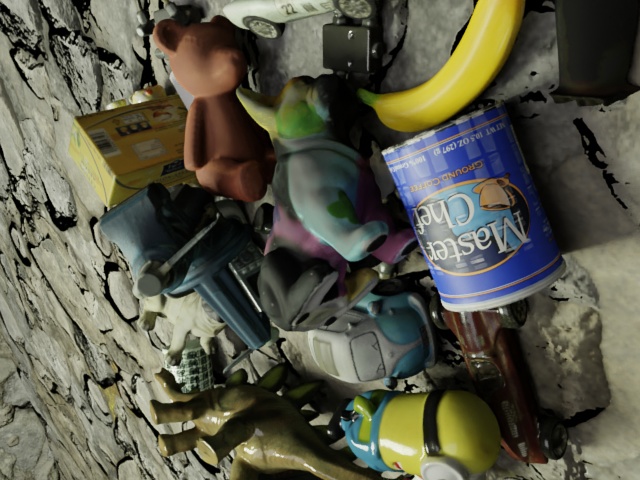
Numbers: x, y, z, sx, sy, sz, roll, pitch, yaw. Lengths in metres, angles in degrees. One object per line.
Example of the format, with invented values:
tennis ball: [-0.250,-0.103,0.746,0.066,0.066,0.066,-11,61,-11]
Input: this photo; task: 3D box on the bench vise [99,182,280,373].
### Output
bench vise: [-0.120,0.038,0.589,0.240,0.129,0.224,55,180,-20]

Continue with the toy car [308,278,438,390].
toy car: [0.041,0.105,0.596,0.162,0.103,0.109,3,112,43]

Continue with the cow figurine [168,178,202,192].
cow figurine: [-0.214,-0.035,0.802,0.127,0.085,0.194,54,138,19]

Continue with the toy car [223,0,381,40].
toy car: [-0.008,-0.230,0.473,0.202,0.056,0.073,8,75,44]

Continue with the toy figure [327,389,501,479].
toy figure: [0.087,0.185,0.527,0.180,0.082,0.089,-5,84,51]

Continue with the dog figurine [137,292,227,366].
dog figurine: [-0.189,0.080,0.839,0.172,0.121,0.190,47,123,13]

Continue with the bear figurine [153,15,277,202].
bear figurine: [-0.095,-0.149,0.589,0.132,0.120,0.195,8,111,40]

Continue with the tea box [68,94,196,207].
tea box: [-0.214,-0.119,0.684,0.098,0.169,0.068,53,138,12]

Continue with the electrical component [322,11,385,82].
electrical component: [0.032,-0.181,0.507,0.063,0.021,0.093,23,124,36]

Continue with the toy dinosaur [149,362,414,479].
toy dinosaur: [-0.073,0.254,0.720,0.472,0.198,0.104,16,121,40]

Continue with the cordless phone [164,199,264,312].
cordless phone: [-0.133,0.048,0.709,0.184,0.146,0.088,52,147,14]

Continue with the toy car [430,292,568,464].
toy car: [0.169,0.130,0.516,0.089,0.053,0.202,-10,103,45]

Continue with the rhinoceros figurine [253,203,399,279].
rhinoceros figurine: [-0.001,-0.002,0.602,0.191,0.073,0.112,12,121,42]

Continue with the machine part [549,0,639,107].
machine part: [0.179,-0.159,0.358,0.084,0.039,0.138,0,109,37]

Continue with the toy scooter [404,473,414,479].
toy scooter: [0.121,0.331,0.611,0.184,0.135,0.075,-22,96,51]

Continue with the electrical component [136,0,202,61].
electrical component: [-0.190,-0.265,0.674,0.102,0.045,0.078,18,122,39]

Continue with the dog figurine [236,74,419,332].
dog figurine: [-0.017,-0.047,0.508,0.191,0.108,0.219,-46,62,26]

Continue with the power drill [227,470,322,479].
power drill: [-0.116,0.331,0.810,0.207,0.232,0.086,18,102,56]

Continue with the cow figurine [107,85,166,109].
cow figurine: [-0.266,-0.164,0.791,0.167,0.068,0.098,-8,111,51]
